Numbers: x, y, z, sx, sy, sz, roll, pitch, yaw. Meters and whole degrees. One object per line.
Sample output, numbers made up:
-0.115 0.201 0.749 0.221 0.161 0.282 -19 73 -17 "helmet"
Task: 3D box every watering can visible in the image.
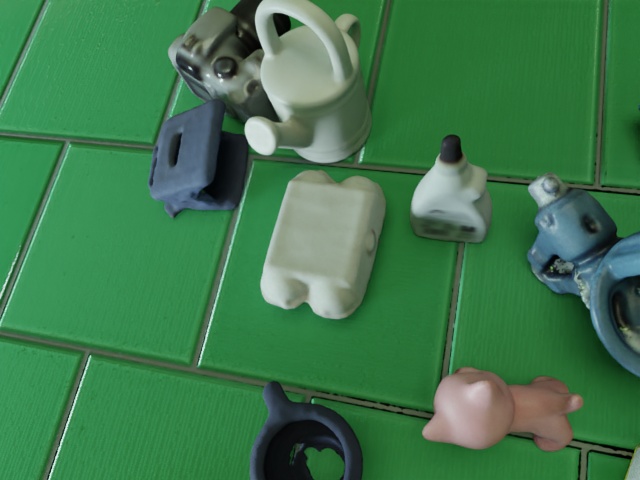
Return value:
-0.010 -0.159 0.572 0.100 0.194 0.173 5 70 14 "watering can"

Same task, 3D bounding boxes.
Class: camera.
-0.087 -0.221 0.663 0.143 0.101 0.137 35 79 21 "camera"

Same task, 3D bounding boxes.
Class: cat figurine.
0.147 0.136 0.466 0.127 0.118 0.067 -5 68 10 "cat figurine"

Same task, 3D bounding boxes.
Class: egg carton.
0.005 0.002 0.574 0.107 0.069 0.150 9 71 15 "egg carton"

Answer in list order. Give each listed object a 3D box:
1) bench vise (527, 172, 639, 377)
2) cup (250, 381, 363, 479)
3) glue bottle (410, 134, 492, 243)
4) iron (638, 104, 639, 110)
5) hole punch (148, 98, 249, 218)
0.236 0.024 0.436 0.207 0.220 0.121 34 79 21 "bench vise"
-0.011 0.180 0.493 0.091 0.095 0.117 -31 66 -1 "cup"
0.118 -0.045 0.513 0.078 0.173 0.037 8 71 15 "glue bottle"
0.394 -0.057 0.479 0.118 0.142 0.258 -24 66 2 "iron"
-0.140 -0.089 0.628 0.101 0.091 0.108 -1 69 11 "hole punch"
